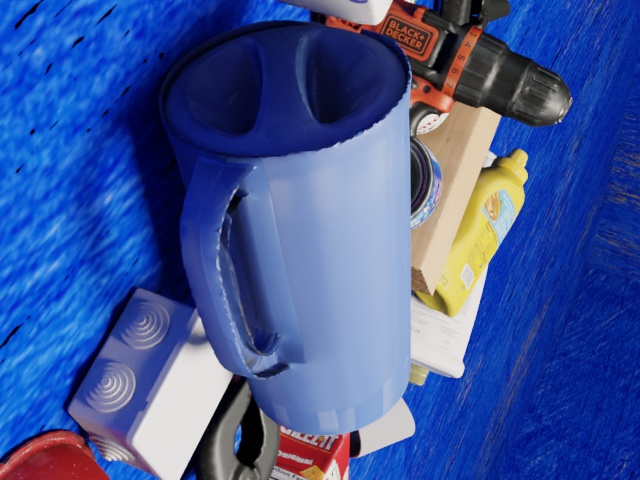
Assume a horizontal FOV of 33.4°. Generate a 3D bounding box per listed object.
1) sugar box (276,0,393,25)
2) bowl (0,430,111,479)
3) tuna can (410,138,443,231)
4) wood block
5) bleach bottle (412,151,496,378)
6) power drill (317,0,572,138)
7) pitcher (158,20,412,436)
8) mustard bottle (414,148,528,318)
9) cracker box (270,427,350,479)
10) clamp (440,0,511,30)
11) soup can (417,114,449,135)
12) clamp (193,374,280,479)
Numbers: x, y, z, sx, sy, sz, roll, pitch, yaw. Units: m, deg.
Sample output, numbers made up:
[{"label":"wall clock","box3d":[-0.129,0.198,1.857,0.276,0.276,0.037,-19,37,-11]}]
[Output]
[{"label":"sugar box","box3d":[-0.015,-0.181,0.535,0.048,0.093,0.176,-64,160,-19]},{"label":"bowl","box3d":[-0.148,0.188,0.577,0.162,0.055,0.162,90,25,-45]},{"label":"tuna can","box3d":[0.056,-0.049,0.879,0.086,0.086,0.033,-71,160,0]},{"label":"wood block","box3d":[0.091,-0.068,0.954,0.090,0.090,0.206,53,57,-68]},{"label":"bleach bottle","box3d":[0.149,0.020,1.193,0.251,0.102,0.068,-69,-165,-9]},{"label":"power drill","box3d":[0.056,-0.066,0.738,0.188,0.184,0.057,-64,170,6]},{"label":"pitcher","box3d":[-0.011,0.009,0.623,0.149,0.145,0.243,-19,132,-12]},{"label":"mustard bottle","box3d":[0.165,-0.018,1.124,0.191,0.058,0.096,-55,144,-15]},{"label":"cracker box","box3d":[-0.047,0.275,0.924,0.164,0.072,0.213,90,25,-46]},{"label":"clamp","box3d":[0.151,-0.222,1.058,0.210,0.036,0.164,69,42,-62]},{"label":"soup can","box3d":[0.067,-0.126,0.863,0.068,0.069,0.102,-71,162,1]},{"label":"clamp","box3d":[-0.071,0.181,0.777,0.120,0.039,0.171,4,84,-57]}]
